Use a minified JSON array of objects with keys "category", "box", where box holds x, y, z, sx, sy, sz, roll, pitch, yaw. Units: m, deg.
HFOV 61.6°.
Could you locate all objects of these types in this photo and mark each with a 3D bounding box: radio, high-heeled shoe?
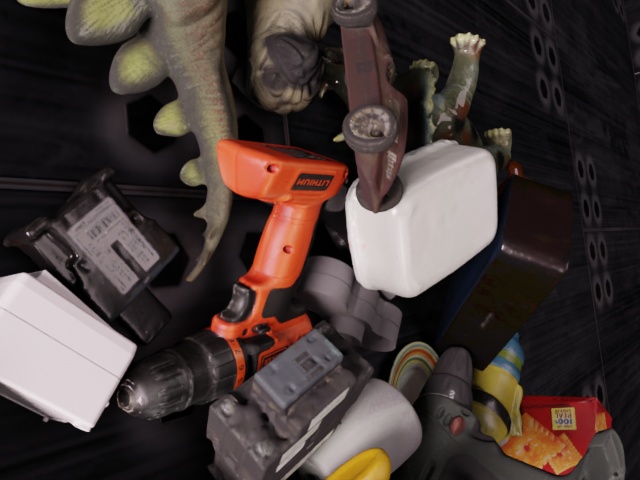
[{"category":"radio","box":[0.209,0.042,0.633,0.229,0.073,0.131,104,10,-51]},{"category":"high-heeled shoe","box":[-0.001,-0.002,0.524,0.248,0.086,0.145,6,110,-30]}]

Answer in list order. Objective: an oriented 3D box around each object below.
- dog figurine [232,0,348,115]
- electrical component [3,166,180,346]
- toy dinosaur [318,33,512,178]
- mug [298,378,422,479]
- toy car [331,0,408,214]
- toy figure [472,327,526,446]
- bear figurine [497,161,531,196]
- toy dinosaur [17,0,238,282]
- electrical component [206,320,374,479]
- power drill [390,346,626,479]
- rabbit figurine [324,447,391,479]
[{"category":"dog figurine","box":[-0.011,-0.216,0.524,0.172,0.121,0.190,-9,104,-46]},{"category":"electrical component","box":[-0.136,0.021,0.357,0.075,0.048,0.119,-50,118,-41]},{"category":"toy dinosaur","box":[0.158,-0.106,0.676,0.404,0.131,0.192,39,67,-43]},{"category":"mug","box":[0.028,0.179,0.493,0.107,0.081,0.109,-30,101,-40]},{"category":"toy car","box":[0.043,-0.114,0.434,0.089,0.053,0.202,76,8,-56]},{"category":"toy figure","box":[0.222,0.184,0.713,0.089,0.082,0.180,35,62,-22]},{"category":"bear figurine","box":[0.283,-0.014,0.816,0.120,0.132,0.196,48,31,-38]},{"category":"toy dinosaur","box":[-0.112,-0.211,0.370,0.198,0.105,0.470,-25,104,-29]},{"category":"electrical component","box":[-0.023,0.125,0.396,0.058,0.134,0.115,40,49,21]},{"category":"power drill","box":[0.172,0.200,0.521,0.232,0.208,0.085,-50,129,-35]},{"category":"rabbit figurine","box":[0.006,0.222,0.379,0.162,0.173,0.121,-35,110,-40]}]
